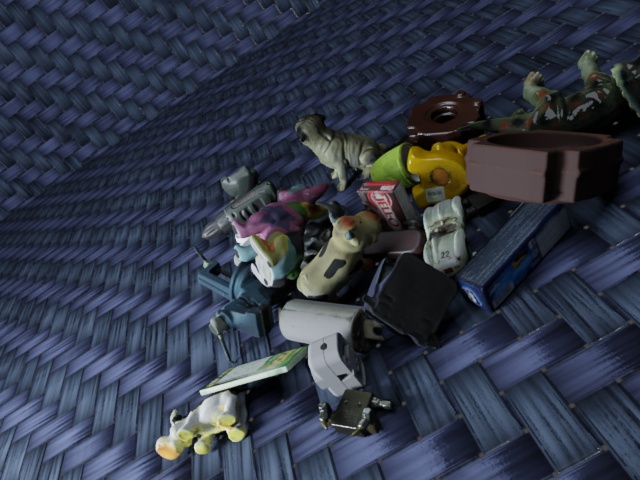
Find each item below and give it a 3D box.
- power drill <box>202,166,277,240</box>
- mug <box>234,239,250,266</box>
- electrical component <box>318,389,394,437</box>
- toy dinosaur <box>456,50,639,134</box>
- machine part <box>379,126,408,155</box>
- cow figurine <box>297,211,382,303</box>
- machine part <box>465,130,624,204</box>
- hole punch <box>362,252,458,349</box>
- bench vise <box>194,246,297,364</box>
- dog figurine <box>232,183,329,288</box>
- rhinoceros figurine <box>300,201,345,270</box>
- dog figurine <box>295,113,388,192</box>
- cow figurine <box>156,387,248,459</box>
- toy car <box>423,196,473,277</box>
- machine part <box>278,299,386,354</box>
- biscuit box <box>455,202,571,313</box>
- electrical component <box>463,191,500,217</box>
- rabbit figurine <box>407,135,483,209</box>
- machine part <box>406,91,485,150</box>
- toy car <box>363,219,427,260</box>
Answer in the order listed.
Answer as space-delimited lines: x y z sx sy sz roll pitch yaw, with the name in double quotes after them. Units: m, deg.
-0.229 -0.111 1.474 0.232 0.085 0.207 -29 29 7 "power drill"
-0.142 0.038 1.210 0.107 0.080 0.110 -29 35 30 "mug"
0.048 0.252 0.781 0.102 0.045 0.078 0 48 42 "electrical component"
0.456 -0.232 0.975 0.405 0.131 0.192 -26 33 26 "toy dinosaur"
0.205 -0.229 1.266 0.139 0.039 0.084 -37 40 -5 "machine part"
0.033 0.027 0.956 0.195 0.127 0.086 -49 54 14 "cow figurine"
0.355 -0.121 0.867 0.201 0.087 0.201 -15 22 -36 "machine part"
0.133 0.091 0.841 0.116 0.142 0.092 -59 11 -11 "hole punch"
-0.169 0.102 1.087 0.241 0.128 0.223 22 54 34 "bench vise"
-0.052 -0.024 1.044 0.219 0.108 0.192 -32 52 -25 "dog figurine"
-0.002 -0.003 1.141 0.112 0.073 0.190 0 44 28 "rhinoceros figurine"
0.052 -0.237 1.274 0.172 0.190 0.121 -35 32 -3 "dog figurine"
-0.202 0.307 0.918 0.167 0.068 0.098 -24 28 12 "cow figurine"
0.216 -0.011 0.920 0.073 0.056 0.202 -23 31 25 "toy car"
0.013 0.146 0.921 0.243 0.079 0.079 -1 46 42 "machine part"
0.300 0.019 0.836 0.203 0.059 0.063 -43 33 -13 "biscuit box"
0.298 -0.074 0.992 0.094 0.021 0.063 -30 32 9 "electrical component"
0.256 -0.155 1.059 0.162 0.121 0.173 -17 18 22 "rabbit figurine"
0.278 -0.262 1.191 0.179 0.056 0.179 -13 42 12 "machine part"
0.115 0.012 1.021 0.202 0.053 0.089 -6 63 40 "toy car"
